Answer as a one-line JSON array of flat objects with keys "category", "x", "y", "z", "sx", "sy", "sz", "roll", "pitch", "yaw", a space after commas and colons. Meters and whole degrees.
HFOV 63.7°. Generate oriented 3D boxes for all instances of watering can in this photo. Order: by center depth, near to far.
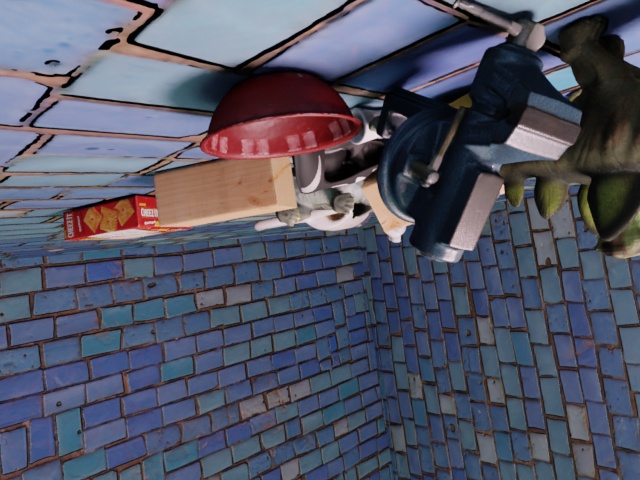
[{"category": "watering can", "x": 0.004, "y": -0.073, "z": 1.451, "sx": 0.346, "sy": 0.104, "sz": 0.225, "roll": -10, "pitch": 177, "yaw": 27}]

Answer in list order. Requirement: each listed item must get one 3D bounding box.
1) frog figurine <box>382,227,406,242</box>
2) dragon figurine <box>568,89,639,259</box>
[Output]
[{"category": "frog figurine", "x": 0.247, "y": -0.075, "z": 1.576, "sx": 0.123, "sy": 0.160, "sz": 0.137, "roll": -9, "pitch": 177, "yaw": -7}, {"category": "dragon figurine", "x": 0.399, "y": -0.089, "z": 0.748, "sx": 0.123, "sy": 0.244, "sz": 0.407, "roll": -11, "pitch": 177, "yaw": -21}]
